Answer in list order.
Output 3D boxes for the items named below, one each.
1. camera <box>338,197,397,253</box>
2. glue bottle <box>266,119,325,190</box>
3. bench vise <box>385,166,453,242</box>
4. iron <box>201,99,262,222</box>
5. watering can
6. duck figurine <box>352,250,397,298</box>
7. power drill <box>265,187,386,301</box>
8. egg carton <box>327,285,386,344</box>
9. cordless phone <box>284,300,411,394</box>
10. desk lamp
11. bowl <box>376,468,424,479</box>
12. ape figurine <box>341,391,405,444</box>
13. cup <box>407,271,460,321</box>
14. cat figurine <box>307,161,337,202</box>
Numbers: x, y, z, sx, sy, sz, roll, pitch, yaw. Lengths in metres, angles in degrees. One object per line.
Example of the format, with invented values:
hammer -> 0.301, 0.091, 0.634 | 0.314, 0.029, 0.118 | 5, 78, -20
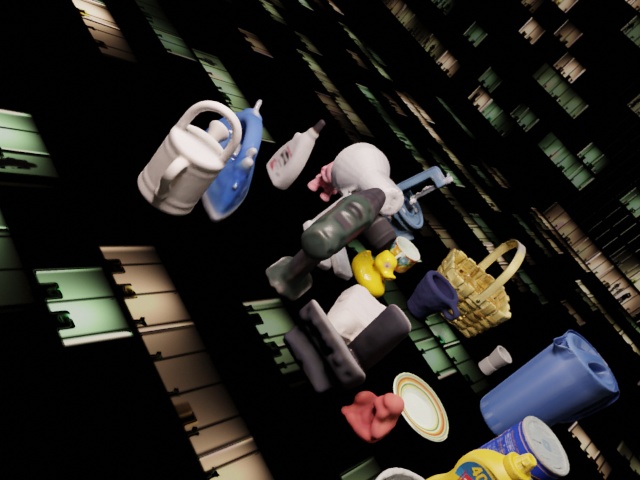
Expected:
camera -> 0.110, -0.044, 1.293 | 0.136, 0.100, 0.144 | 52, 28, 14
glue bottle -> -0.046, -0.188, 1.202 | 0.037, 0.173, 0.078 | 14, 40, -44
bench vise -> 0.200, -0.119, 1.388 | 0.207, 0.219, 0.122 | 45, 27, 1
iron -> -0.149, -0.155, 1.052 | 0.119, 0.141, 0.258 | 29, 31, -27
watering can -> -0.198, -0.142, 0.911 | 0.101, 0.193, 0.172 | 28, 32, -28
duck figurine -> 0.120, 0.056, 1.186 | 0.078, 0.086, 0.104 | 14, 40, -44
power drill -> 0.009, 0.003, 0.976 | 0.075, 0.208, 0.230 | 46, 28, 3
egg carton -> 0.066, 0.145, 1.010 | 0.107, 0.069, 0.150 | 43, 28, -2
cordless phone -> 0.048, 0.135, 0.873 | 0.147, 0.184, 0.094 | 53, 29, 17
desk lamp -> 0.070, -0.065, 1.147 | 0.118, 0.213, 0.203 | 24, 34, -33
bowl -> 0.104, 0.385, 0.728 | 0.168, 0.074, 0.167 | 33, 30, -21
ape figurine -> 0.088, 0.260, 0.858 | 0.076, 0.092, 0.078 | 35, 29, -18
cup -> 0.241, 0.138, 1.227 | 0.092, 0.094, 0.117 | 11, 43, -47
cat figurine -> 0.036, -0.151, 1.321 | 0.067, 0.117, 0.128 | 42, 28, -5
